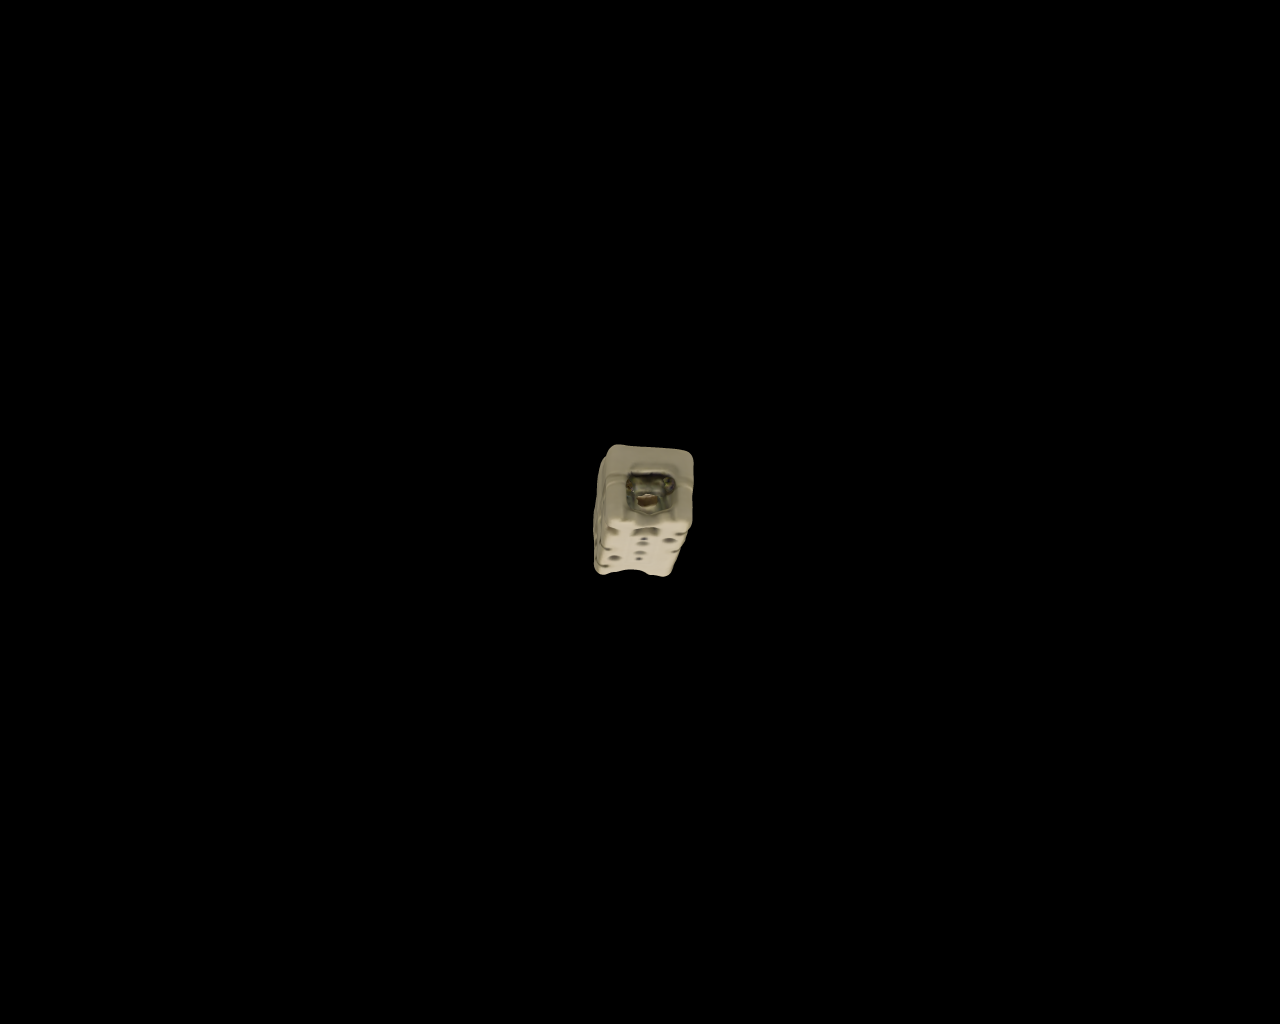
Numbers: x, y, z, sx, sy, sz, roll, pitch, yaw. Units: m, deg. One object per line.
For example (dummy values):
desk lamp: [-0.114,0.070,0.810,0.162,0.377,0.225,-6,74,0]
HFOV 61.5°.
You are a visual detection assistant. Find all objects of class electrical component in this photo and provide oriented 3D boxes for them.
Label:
electrical component: [0.001,-0.003,0.650,0.050,0.056,0.089,3,-26,-7]
